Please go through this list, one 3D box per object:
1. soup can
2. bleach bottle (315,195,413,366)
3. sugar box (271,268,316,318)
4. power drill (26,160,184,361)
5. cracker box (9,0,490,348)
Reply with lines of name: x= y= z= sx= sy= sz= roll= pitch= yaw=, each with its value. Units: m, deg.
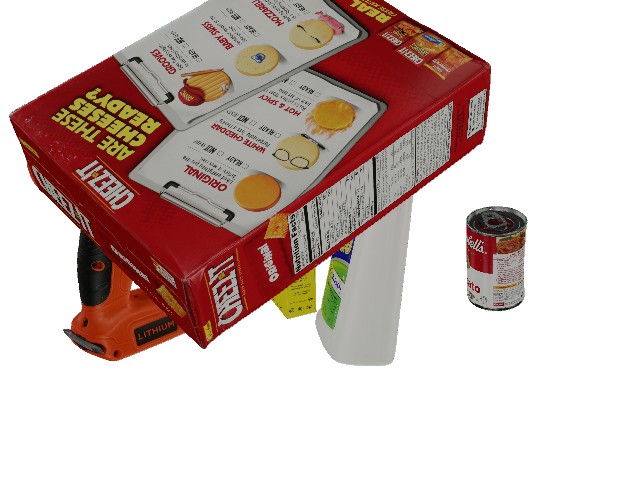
soup can: x=0.201 y=0.021 z=1.222 sx=0.068 sy=0.102 sz=0.068 roll=-4 pitch=29 yaw=2
bleach bottle: x=0.048 y=-0.021 z=0.940 sx=0.068 sy=0.251 sz=0.102 roll=4 pitch=20 yaw=-11
sugar box: x=-0.041 y=-0.005 z=1.278 sx=0.048 sy=0.176 sz=0.093 roll=-13 pitch=25 yaw=-19
power drill: x=-0.137 y=-0.013 z=0.835 sx=0.057 sy=0.188 sz=0.184 roll=19 pitch=29 yaw=42
cracker box: x=-0.036 y=-0.062 z=0.603 sx=0.213 sy=0.072 sz=0.164 roll=-36 pitch=56 yaw=-22
